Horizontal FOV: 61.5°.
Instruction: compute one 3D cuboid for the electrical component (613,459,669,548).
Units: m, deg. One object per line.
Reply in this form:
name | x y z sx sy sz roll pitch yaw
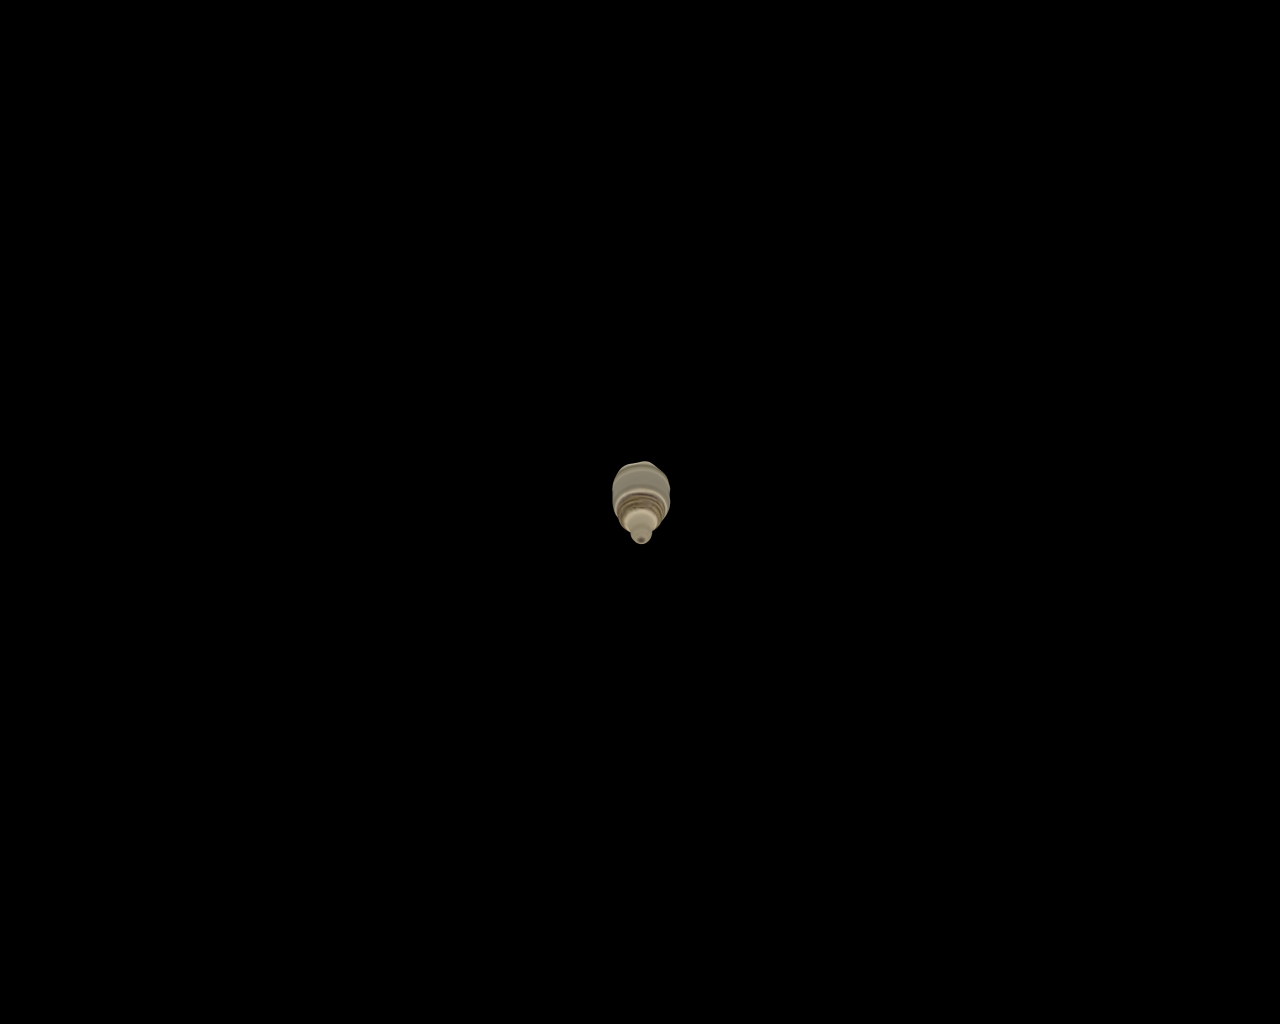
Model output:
electrical component | 0.001 -0.003 0.650 0.035 0.035 0.061 0 39 0
